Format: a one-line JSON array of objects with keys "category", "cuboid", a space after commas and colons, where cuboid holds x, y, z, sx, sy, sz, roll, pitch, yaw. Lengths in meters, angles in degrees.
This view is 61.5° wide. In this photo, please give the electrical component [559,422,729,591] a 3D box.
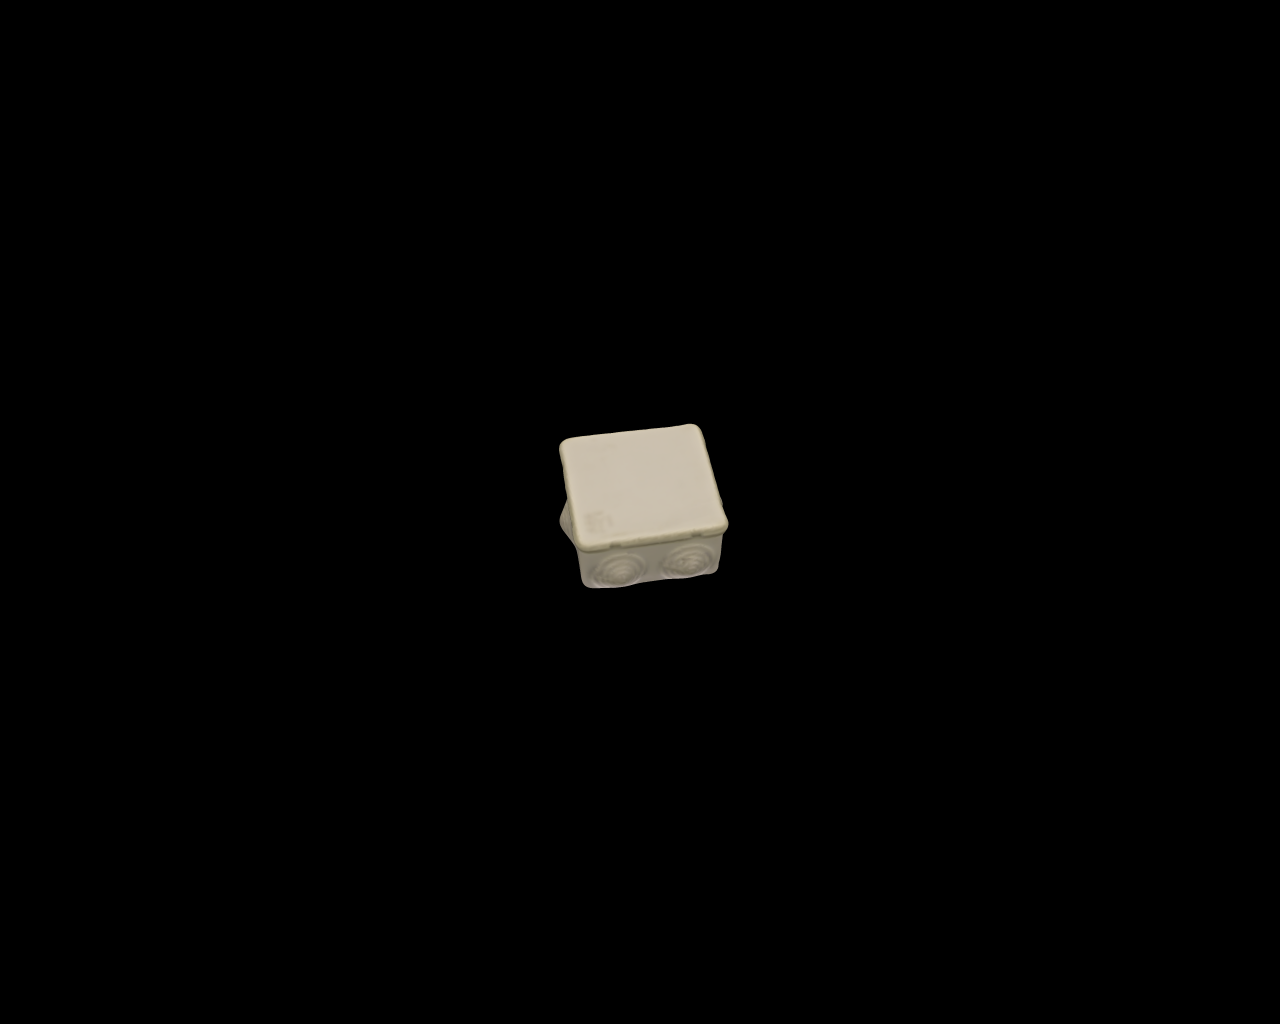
[{"category": "electrical component", "cuboid": [0.001, -0.003, 0.650, 0.100, 0.100, 0.048, -7, -40, -6]}]
